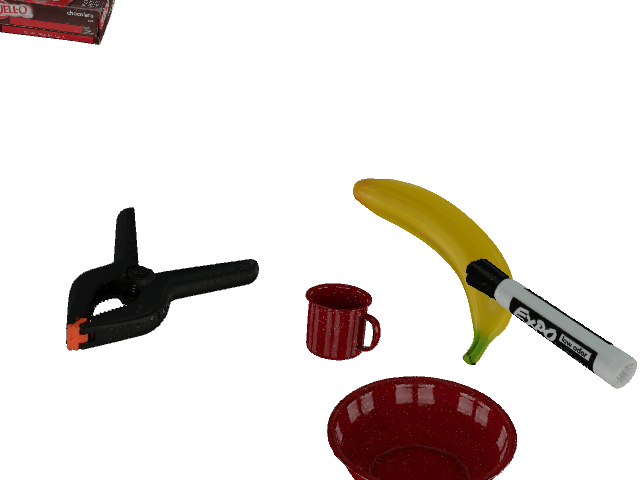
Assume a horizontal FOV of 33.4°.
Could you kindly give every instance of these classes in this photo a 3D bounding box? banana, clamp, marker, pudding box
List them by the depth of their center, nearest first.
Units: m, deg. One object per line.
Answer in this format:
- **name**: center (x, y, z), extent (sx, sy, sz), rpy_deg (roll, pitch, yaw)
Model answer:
- **marker**: center (0.126, 0.043, 0.606), extent (0.020, 0.020, 0.121), rpy_deg (0, 27, -41)
- **banana**: center (0.096, 0.006, 0.824), extent (0.069, 0.037, 0.198), rpy_deg (-19, 48, -16)
- **pudding box**: center (-0.226, -0.214, 0.924), extent (0.090, 0.039, 0.113), rpy_deg (7, 35, -5)
- **clamp**: center (-0.182, 0.037, 1.029), extent (0.165, 0.036, 0.209), rpy_deg (26, 36, 23)

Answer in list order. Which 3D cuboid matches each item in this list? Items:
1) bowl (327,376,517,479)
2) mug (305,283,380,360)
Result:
- **bowl**: center (0.086, 0.184, 0.922), extent (0.162, 0.055, 0.162), rpy_deg (0, 28, 0)
- **mug**: center (0.033, 0.118, 1.487), extent (0.117, 0.081, 0.093), rpy_deg (17, 24, 29)
